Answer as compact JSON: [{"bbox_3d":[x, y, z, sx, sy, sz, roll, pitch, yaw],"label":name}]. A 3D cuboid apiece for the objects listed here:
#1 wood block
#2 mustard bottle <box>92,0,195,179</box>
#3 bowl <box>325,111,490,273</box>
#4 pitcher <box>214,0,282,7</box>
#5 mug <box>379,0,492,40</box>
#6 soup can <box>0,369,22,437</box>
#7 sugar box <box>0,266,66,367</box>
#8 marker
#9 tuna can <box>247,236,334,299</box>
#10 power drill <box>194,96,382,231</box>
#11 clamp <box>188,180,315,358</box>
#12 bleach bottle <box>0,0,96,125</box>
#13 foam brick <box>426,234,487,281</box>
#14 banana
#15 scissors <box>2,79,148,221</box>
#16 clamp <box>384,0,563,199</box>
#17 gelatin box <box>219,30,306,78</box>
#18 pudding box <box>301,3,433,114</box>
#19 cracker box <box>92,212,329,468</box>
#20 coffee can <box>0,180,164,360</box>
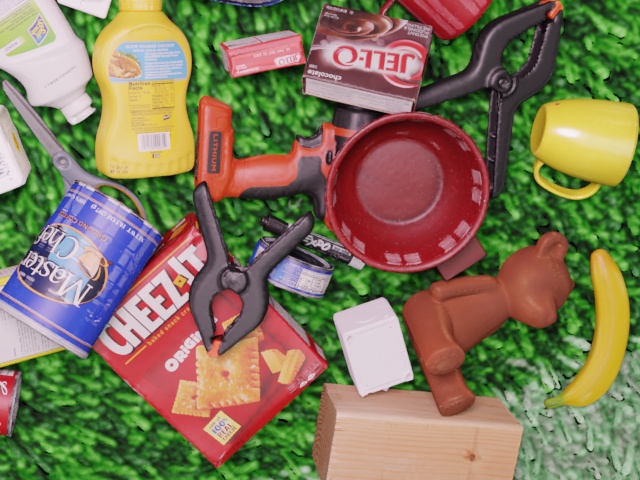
[{"bbox_3d":[0.104,0.222,1.171,0.206,0.090,0.091,7,102,-11],"label":"wood block"},{"bbox_3d":[-0.172,-0.159,1.037,0.096,0.058,0.192,-7,106,-27],"label":"mustard bottle"},{"bbox_3d":[0.083,-0.051,1.051,0.162,0.055,0.162,-1,107,-5],"label":"bowl"},{"bbox_3d":[-0.038,-0.304,0.994,0.242,0.149,0.145,13,67,-16],"label":"pitcher"},{"bbox_3d":[0.111,-0.244,1.053,0.081,0.093,0.117,38,113,-21],"label":"mug"},{"bbox_3d":[-0.361,0.161,1.088,0.102,0.068,0.068,9,103,-11],"label":"soup can"},{"bbox_3d":[-0.335,0.082,1.055,0.176,0.048,0.093,-12,106,-26],"label":"sugar box"},{"bbox_3d":[-0.007,0.001,1.130,0.121,0.020,0.020,22,100,-14],"label":"marker"},{"bbox_3d":[-0.030,0.028,1.099,0.086,0.086,0.034,21,98,-14],"label":"tuna can"},{"bbox_3d":[-0.030,-0.101,1.079,0.187,0.057,0.184,4,100,-10],"label":"power drill"},{"bbox_3d":[-0.072,0.033,1.043,0.120,0.039,0.171,8,102,5],"label":"clamp"},{"bbox_3d":[-0.303,-0.214,1.002,0.102,0.068,0.250,-33,110,2],"label":"bleach bottle"},{"bbox_3d":[0.131,-0.001,1.122,0.053,0.078,0.051,-33,109,0],"label":"foam brick"},{"bbox_3d":[0.314,0.110,1.203,0.069,0.037,0.198,11,103,-13],"label":"banana"},{"bbox_3d":[-0.265,-0.060,1.072,0.201,0.016,0.096,40,95,-16],"label":"scissors"},{"bbox_3d":[0.173,-0.165,1.104,0.164,0.036,0.210,27,97,-24],"label":"clamp"},{"bbox_3d":[-0.056,-0.181,1.036,0.073,0.089,0.030,-12,106,-7],"label":"gelatin box"},{"bbox_3d":[0.046,-0.174,1.036,0.113,0.039,0.090,12,64,6],"label":"pudding box"},{"bbox_3d":[-0.120,0.106,1.111,0.164,0.072,0.213,-42,107,2],"label":"cracker box"},{"bbox_3d":[-0.230,0.028,1.019,0.102,0.103,0.140,35,79,-16],"label":"coffee can"}]
